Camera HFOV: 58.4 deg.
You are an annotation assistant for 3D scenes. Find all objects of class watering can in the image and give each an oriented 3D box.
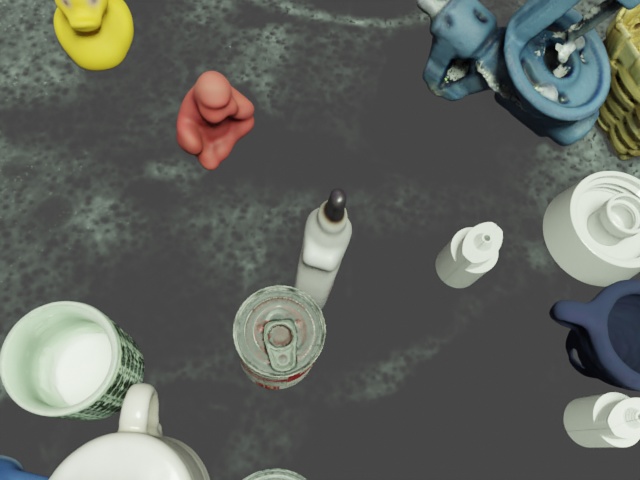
[{"bbox_3d":[-0.126,0.184,0.368,0.101,0.194,0.173,-18,73,-11],"label":"watering can"}]

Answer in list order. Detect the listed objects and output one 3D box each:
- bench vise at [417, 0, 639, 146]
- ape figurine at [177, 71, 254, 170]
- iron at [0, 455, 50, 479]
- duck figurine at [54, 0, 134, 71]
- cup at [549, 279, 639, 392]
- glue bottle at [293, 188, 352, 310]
[{"bbox_3d":[0.189,-0.184,0.521,0.207,0.220,0.121,13,69,-1],"label":"bench vise"},{"bbox_3d":[-0.100,-0.121,0.536,0.078,0.092,0.076,-12,72,-10],"label":"ape figurine"},{"bbox_3d":[-0.326,0.195,0.371,0.258,0.141,0.118,7,69,-3],"label":"iron"},{"bbox_3d":[-0.232,-0.234,0.567,0.077,0.086,0.104,-10,71,-9],"label":"duck figurine"},{"bbox_3d":[0.243,0.085,0.495,0.117,0.095,0.092,17,69,1],"label":"cup"},{"bbox_3d":[0.004,0.002,0.459,0.037,0.173,0.078,14,69,0],"label":"glue bottle"}]
